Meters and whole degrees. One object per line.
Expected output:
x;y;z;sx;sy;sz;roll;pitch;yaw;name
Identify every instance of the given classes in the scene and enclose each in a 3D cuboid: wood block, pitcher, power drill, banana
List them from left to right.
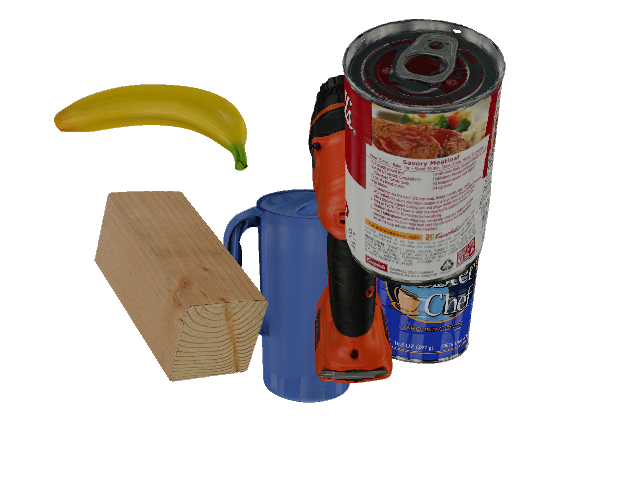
-0.144;-0.112;0.961;0.198;0.037;0.069;12;48;20;banana
-0.147;0.040;1.092;0.090;0.091;0.206;-3;34;-35;wood block
-0.023;0.066;1.278;0.149;0.243;0.144;10;18;24;pitcher
0.019;-0.007;0.766;0.057;0.188;0.184;-2;33;2;power drill

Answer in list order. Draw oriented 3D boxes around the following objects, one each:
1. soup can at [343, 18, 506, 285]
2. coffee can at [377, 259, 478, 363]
0.044;-0.038;0.479;0.068;0.102;0.068;-1;43;1;soup can
0.097;0.030;1.008;0.103;0.140;0.103;3;24;-1;coffee can
